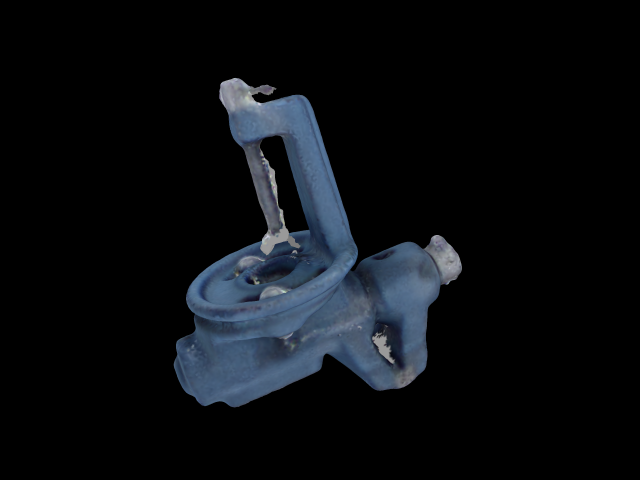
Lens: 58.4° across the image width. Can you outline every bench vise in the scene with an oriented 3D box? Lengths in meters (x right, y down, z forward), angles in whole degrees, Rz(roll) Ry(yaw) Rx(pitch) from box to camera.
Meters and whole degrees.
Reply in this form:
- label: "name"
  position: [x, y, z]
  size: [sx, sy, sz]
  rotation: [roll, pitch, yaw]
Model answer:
- label: "bench vise"
  position: [-0.003, -0.001, 0.409]
  size: [0.208, 0.220, 0.121]
  rotation: [-11, 18, -35]
